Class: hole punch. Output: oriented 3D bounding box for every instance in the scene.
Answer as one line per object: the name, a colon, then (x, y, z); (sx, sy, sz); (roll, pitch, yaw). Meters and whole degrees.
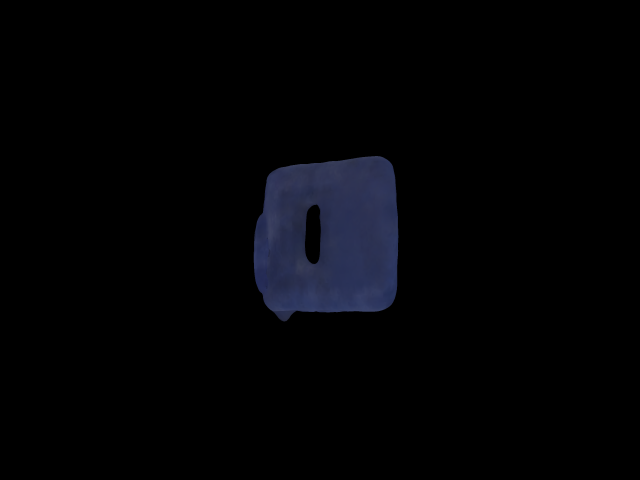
hole punch: (0.004, 0.001, 0.400); (0.101, 0.091, 0.109); (0, 81, 0)
